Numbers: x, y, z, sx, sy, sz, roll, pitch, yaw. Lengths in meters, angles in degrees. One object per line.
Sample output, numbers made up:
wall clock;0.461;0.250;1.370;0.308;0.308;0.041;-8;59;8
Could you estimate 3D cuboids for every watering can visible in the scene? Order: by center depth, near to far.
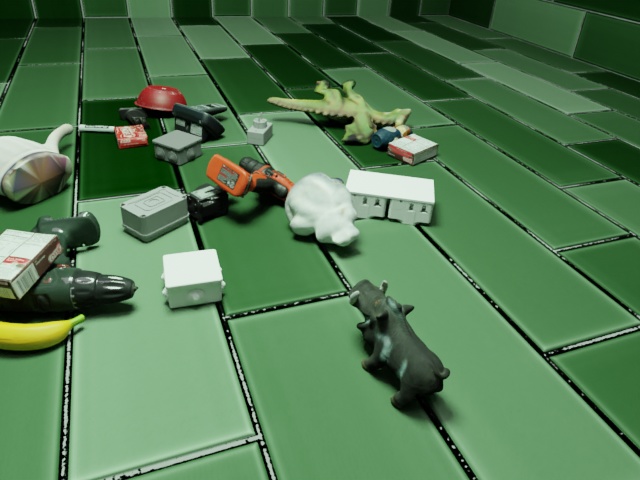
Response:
watering can;-0.637;-0.180;1.134;0.225;0.101;0.354;20;37;22

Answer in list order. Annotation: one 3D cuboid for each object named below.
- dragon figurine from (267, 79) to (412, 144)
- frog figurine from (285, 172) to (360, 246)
dragon figurine;0.071;-0.361;1.504;0.412;0.119;0.248;-10;43;-18
frog figurine;0.003;-0.050;1.001;0.137;0.120;0.163;-29;43;9
